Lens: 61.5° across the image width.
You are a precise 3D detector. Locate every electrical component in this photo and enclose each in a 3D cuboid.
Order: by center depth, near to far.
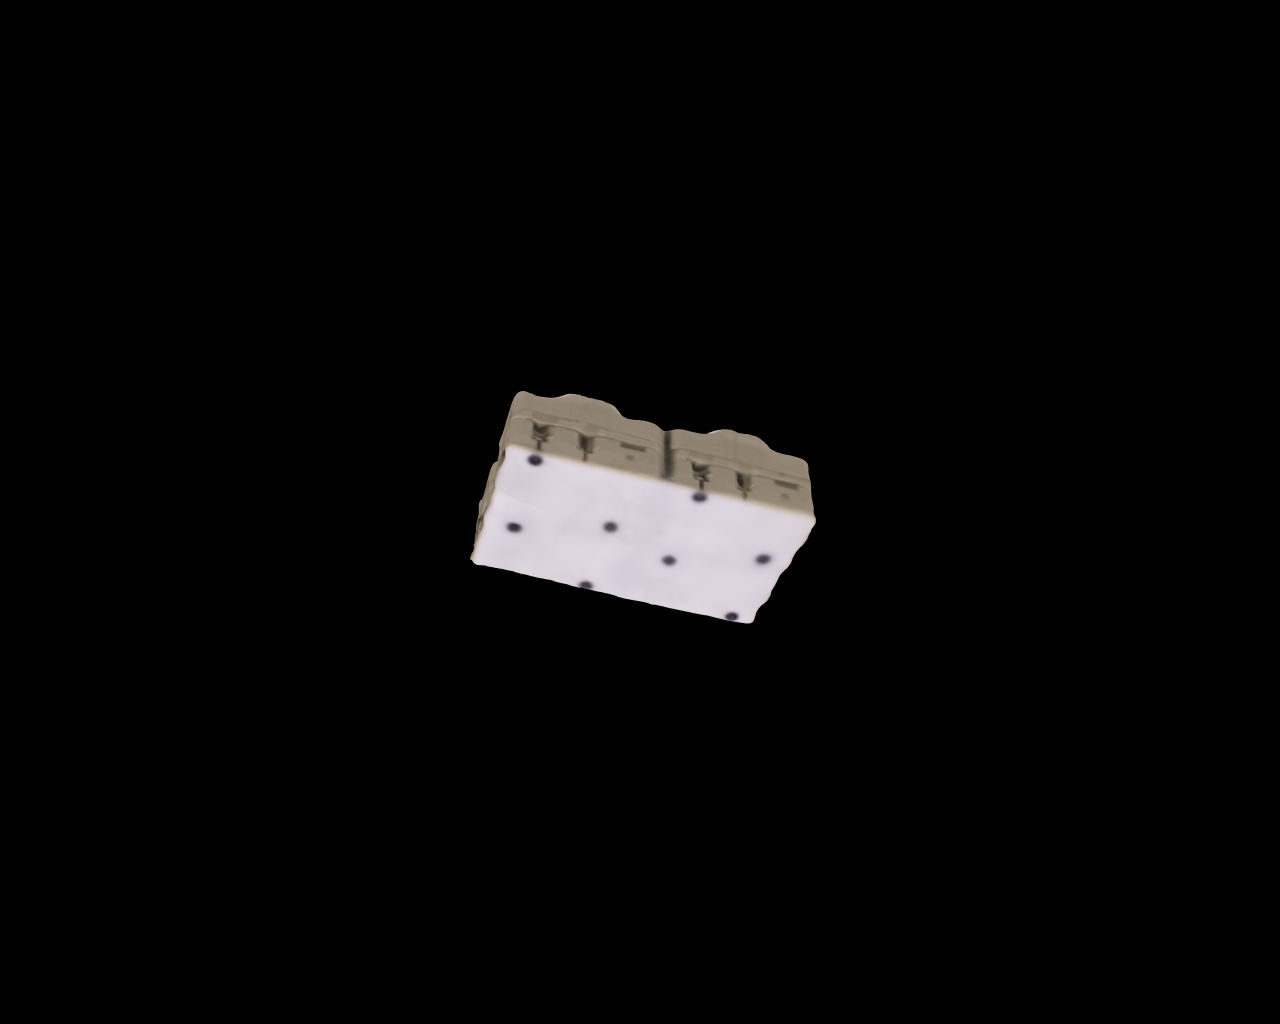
[{"bbox_3d":[0.001,-0.003,0.650,0.186,0.060,0.105,13,-47,-12],"label":"electrical component"}]
